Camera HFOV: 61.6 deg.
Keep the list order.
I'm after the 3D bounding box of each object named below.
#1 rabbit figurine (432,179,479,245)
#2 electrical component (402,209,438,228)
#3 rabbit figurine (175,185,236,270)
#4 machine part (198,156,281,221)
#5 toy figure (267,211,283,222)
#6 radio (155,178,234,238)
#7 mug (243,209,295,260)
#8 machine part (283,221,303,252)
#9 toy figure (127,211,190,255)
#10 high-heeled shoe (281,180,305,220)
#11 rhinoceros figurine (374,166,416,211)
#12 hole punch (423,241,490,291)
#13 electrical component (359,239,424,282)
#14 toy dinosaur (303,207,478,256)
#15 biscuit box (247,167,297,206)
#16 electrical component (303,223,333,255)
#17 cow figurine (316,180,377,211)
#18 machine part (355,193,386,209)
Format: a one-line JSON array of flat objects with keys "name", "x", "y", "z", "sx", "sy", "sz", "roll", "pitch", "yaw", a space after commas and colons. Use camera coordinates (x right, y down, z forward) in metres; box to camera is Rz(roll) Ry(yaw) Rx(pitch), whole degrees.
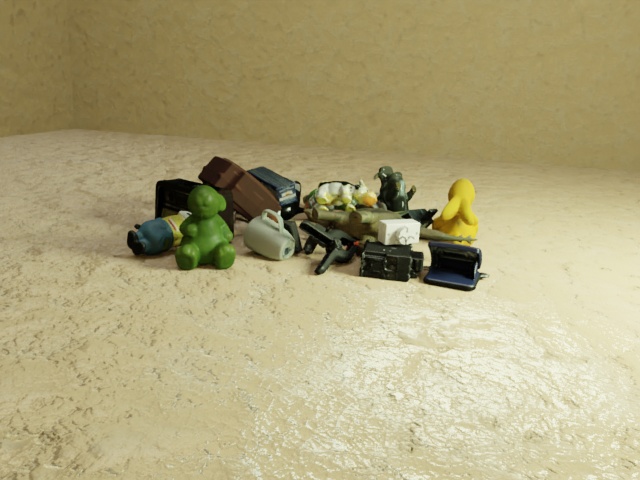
[{"name": "rabbit figurine", "x": 0.351, "y": -0.072, "z": 1.386, "sx": 0.122, "sy": 0.173, "sz": 0.162, "roll": 13, "pitch": 14, "yaw": 18}, {"name": "electrical component", "x": 0.254, "y": -0.054, "z": 1.403, "sx": 0.075, "sy": 0.119, "sz": 0.048, "roll": -9, "pitch": 57, "yaw": -33}, {"name": "rabbit figurine", "x": -0.233, "y": -0.042, "z": 1.127, "sx": 0.121, "sy": 0.170, "sz": 0.159, "roll": 3, "pitch": 32, "yaw": -7}, {"name": "machine part", "x": -0.213, "y": -0.128, "z": 1.435, "sx": 0.200, "sy": 0.087, "sz": 0.202, "roll": 43, "pitch": -10, "yaw": -34}, {"name": "toy figure", "x": -0.129, "y": -0.029, "z": 1.343, "sx": 0.064, "sy": 0.058, "sz": 0.154, "roll": -35, "pitch": -5, "yaw": 28}, {"name": "radio", "x": -0.316, "y": -0.075, "z": 1.338, "sx": 0.230, "sy": 0.131, "sz": 0.073, "roll": 15, "pitch": 19, "yaw": 35}, {"name": "mug", "x": -0.105, "y": -0.009, "z": 1.215, "sx": 0.107, "sy": 0.109, "sz": 0.081, "roll": 29, "pitch": 23, "yaw": 30}, {"name": "machine part", "x": -0.067, "y": -0.012, "z": 1.292, "sx": 0.039, "sy": 0.084, "sz": 0.139, "roll": -23, "pitch": 7, "yaw": -4}, {"name": "toy figure", "x": -0.352, "y": -0.014, "z": 1.215, "sx": 0.089, "sy": 0.082, "sz": 0.180, "roll": -14, "pitch": 8, "yaw": 41}, {"name": "high-heeled shoe", "x": -0.119, "y": -0.126, "z": 1.620, "sx": 0.145, "sy": 0.086, "sz": 0.249, "roll": 1, "pitch": 25, "yaw": -27}, {"name": "rhinoceros figurine", "x": 0.210, "y": -0.119, "z": 1.500, "sx": 0.073, "sy": 0.190, "sz": 0.112, "roll": -4, "pitch": -16, "yaw": -31}, {"name": "hole punch", "x": 0.283, "y": 0.044, "z": 1.131, "sx": 0.142, "sy": 0.092, "sz": 0.116, "roll": 6, "pitch": 12, "yaw": 21}, {"name": "electrical component", "x": 0.156, "y": 0.043, "z": 1.160, "sx": 0.134, "sy": 0.058, "sz": 0.115, "roll": 5, "pitch": 18, "yaw": 7}, {"name": "toy dinosaur", "x": 0.142, "y": -0.033, "z": 1.328, "sx": 0.472, "sy": 0.105, "sz": 0.198, "roll": 17, "pitch": 21, "yaw": 41}, {"name": "biscuit box", "x": -0.142, "y": -0.157, "z": 1.545, "sx": 0.063, "sy": 0.059, "sz": 0.203, "roll": -21, "pitch": 31, "yaw": -25}, {"name": "electrical component", "x": -0.003, "y": -0.004, "z": 1.266, "sx": 0.045, "sy": 0.078, "sz": 0.102, "roll": 28, "pitch": 10, "yaw": -4}, {"name": "cow figurine", "x": 0.074, "y": -0.127, "z": 1.480, "sx": 0.167, "sy": 0.068, "sz": 0.098, "roll": -2, "pitch": 49, "yaw": 10}, {"name": "machine part", "x": 0.154, "y": -0.089, "z": 1.574, "sx": 0.079, "sy": 0.079, "sz": 0.243, "roll": 9, "pitch": 16, "yaw": 18}]
